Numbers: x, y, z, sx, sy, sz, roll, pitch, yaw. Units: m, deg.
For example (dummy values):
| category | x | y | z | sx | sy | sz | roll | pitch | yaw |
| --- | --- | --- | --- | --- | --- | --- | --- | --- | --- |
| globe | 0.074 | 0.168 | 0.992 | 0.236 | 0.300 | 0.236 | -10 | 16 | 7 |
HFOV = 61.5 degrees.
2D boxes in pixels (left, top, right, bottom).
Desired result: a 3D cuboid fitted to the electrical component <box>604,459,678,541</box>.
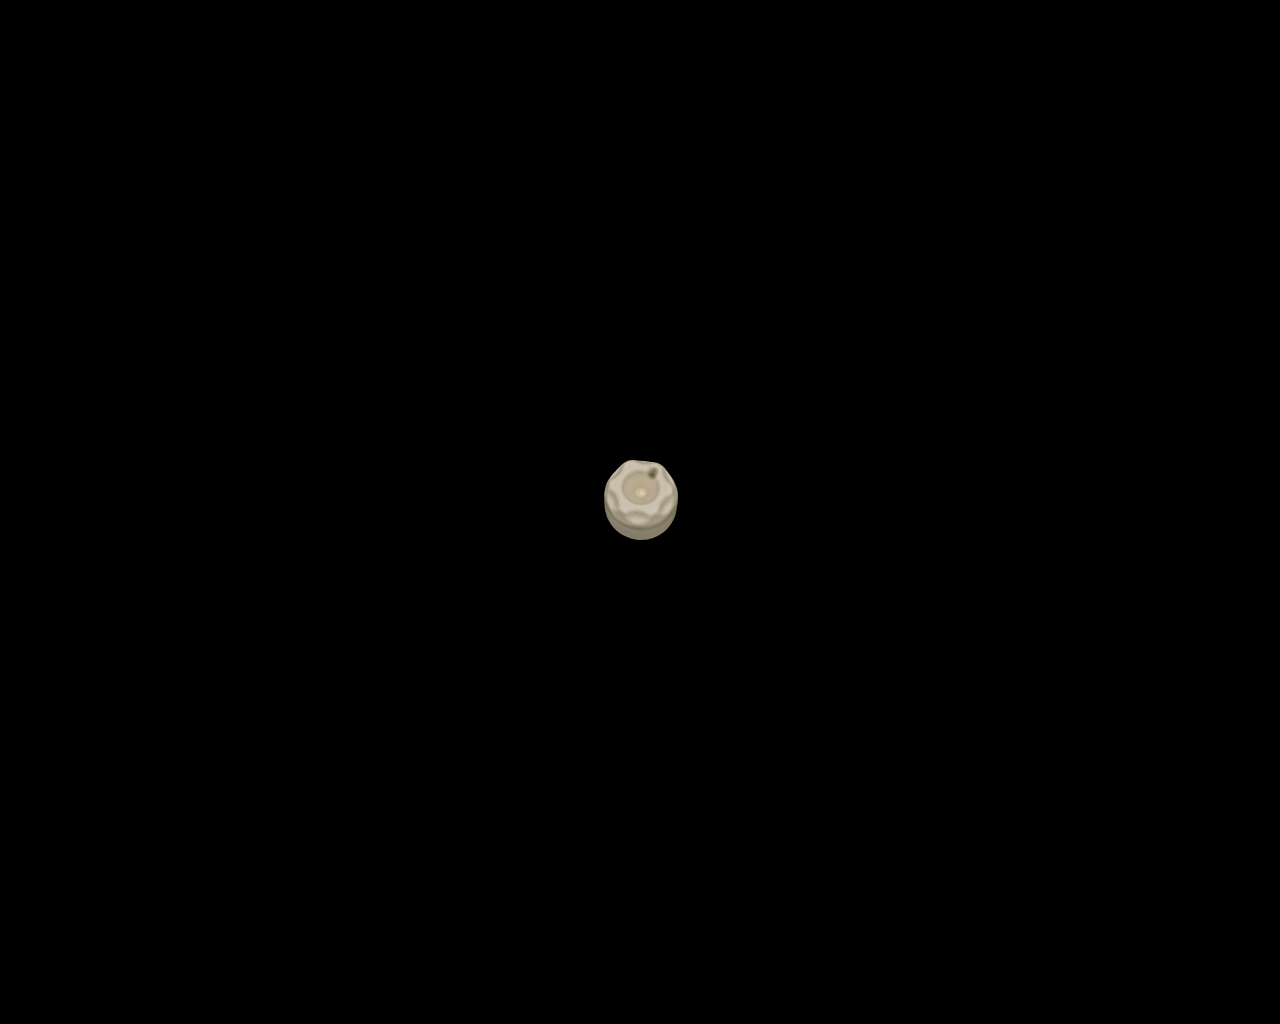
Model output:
| category | x | y | z | sx | sy | sz | roll | pitch | yaw |
| --- | --- | --- | --- | --- | --- | --- | --- | --- | --- |
| electrical component | 0.001 | -0.003 | 0.650 | 0.043 | 0.043 | 0.062 | 0 | -24 | 0 |
